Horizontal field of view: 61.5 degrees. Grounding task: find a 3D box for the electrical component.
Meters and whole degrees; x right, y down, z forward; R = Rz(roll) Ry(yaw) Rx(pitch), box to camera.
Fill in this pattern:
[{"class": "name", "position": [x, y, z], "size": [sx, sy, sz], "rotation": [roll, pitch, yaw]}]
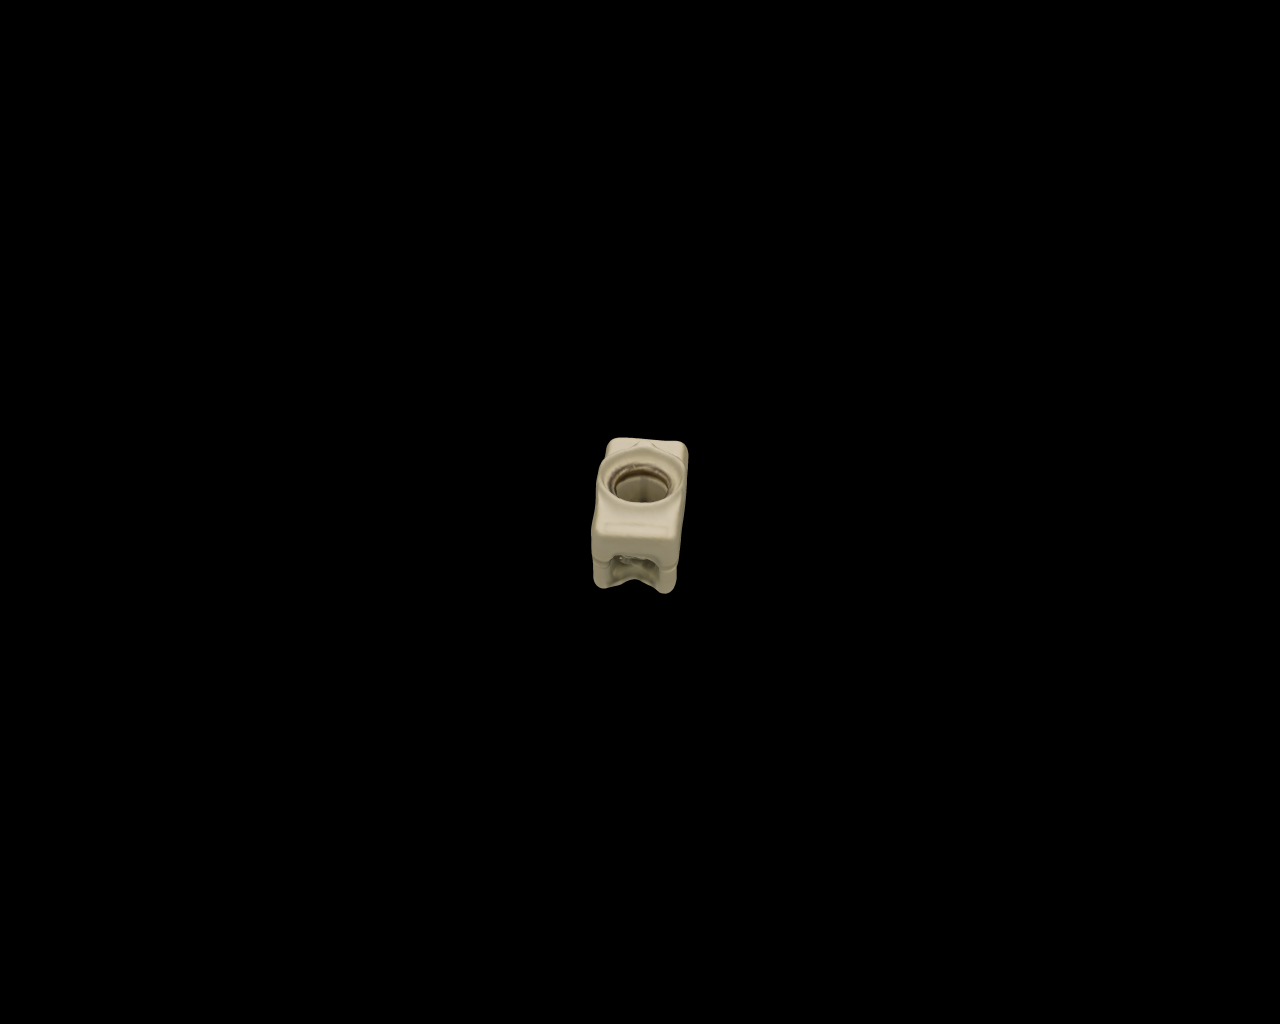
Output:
[{"class": "electrical component", "position": [0.001, -0.003, 0.650], "size": [0.050, 0.055, 0.090], "rotation": [4, 44, 4]}]
